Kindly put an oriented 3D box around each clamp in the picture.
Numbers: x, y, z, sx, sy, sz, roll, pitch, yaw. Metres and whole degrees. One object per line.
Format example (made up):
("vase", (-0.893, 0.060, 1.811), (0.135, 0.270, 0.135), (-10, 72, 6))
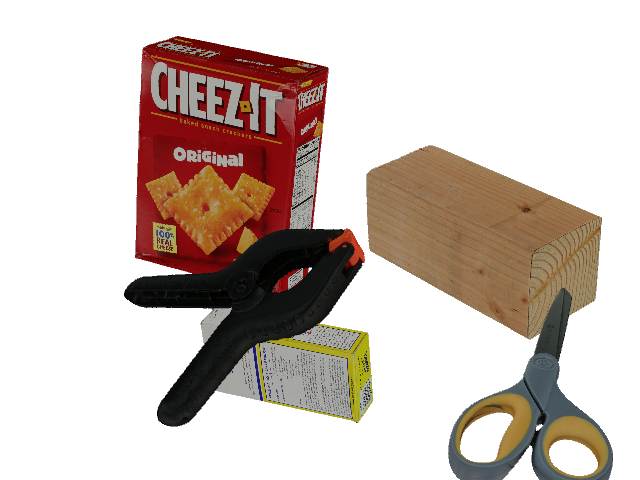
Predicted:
("clamp", (-0.049, 0.050, 0.707), (0.171, 0.120, 0.039), (-22, -33, 12))

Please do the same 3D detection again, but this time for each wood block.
("wood block", (0.143, -0.006, 0.977), (0.090, 0.090, 0.206), (-24, 36, -31))

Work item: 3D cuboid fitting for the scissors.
("scissors", (0.146, 0.088, 0.630), (0.096, 0.016, 0.201), (20, 36, 29))

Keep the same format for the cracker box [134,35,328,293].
("cracker box", (-0.088, -0.069, 1.004), (0.164, 0.214, 0.072), (15, 25, 20))

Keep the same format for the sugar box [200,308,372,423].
("sugar box", (-0.035, 0.127, 1.117), (0.176, 0.093, 0.048), (11, 34, 25))
